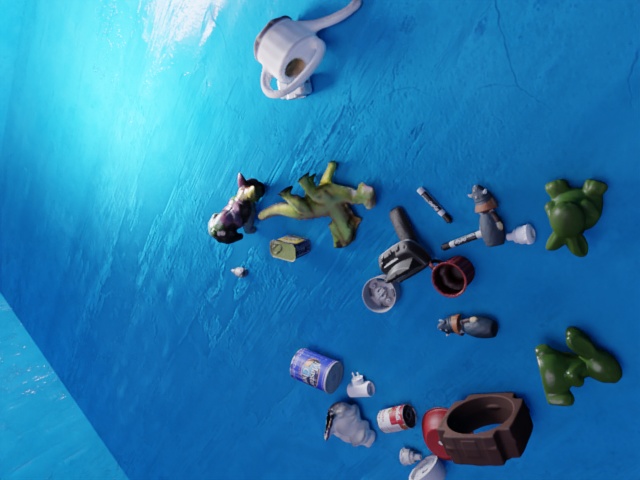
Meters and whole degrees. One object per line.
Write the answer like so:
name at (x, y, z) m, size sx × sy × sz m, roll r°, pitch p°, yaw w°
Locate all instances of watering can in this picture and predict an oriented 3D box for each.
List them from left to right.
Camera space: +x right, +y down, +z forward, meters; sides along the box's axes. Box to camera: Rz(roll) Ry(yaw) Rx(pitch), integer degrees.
watering can at (-0.052, -0.546, 1.411) m, size 0.346 × 0.103 × 0.228 m, roll -48°, pitch 56°, yaw 8°

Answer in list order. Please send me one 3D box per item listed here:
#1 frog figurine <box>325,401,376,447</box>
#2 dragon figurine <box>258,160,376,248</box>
frog figurine at (0.101, 0.586, 1.640) m, size 0.159 × 0.124 × 0.136 m, roll 10°, pitch 104°, yaw -4°
dragon figurine at (0.005, -0.076, 1.513) m, size 0.404 × 0.124 × 0.243 m, roll -34°, pitch 90°, yaw 39°
